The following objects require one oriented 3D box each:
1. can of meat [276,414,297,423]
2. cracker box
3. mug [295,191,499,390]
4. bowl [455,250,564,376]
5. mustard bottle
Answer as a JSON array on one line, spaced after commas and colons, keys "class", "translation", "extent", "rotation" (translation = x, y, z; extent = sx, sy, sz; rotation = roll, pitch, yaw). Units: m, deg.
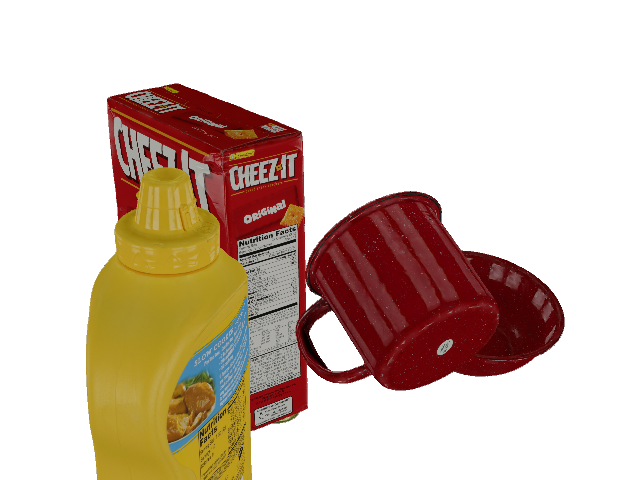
[{"class": "can of meat", "translation": [-0.070, 0.118, 0.934], "extent": [0.102, 0.057, 0.084], "rotation": [-4, 27, -11]}, {"class": "cracker box", "translation": [-0.085, 0.010, 0.775], "extent": [0.071, 0.214, 0.164], "rotation": [-18, 28, -34]}, {"class": "mug", "translation": [0.040, 0.039, 0.619], "extent": [0.117, 0.081, 0.093], "rotation": [-32, -31, 1]}, {"class": "bowl", "translation": [0.145, 0.078, 1.011], "extent": [0.162, 0.055, 0.162], "rotation": [6, 35, -5]}, {"class": "mustard bottle", "translation": [-0.061, 0.061, 0.448], "extent": [0.058, 0.192, 0.096], "rotation": [12, 28, 18]}]
